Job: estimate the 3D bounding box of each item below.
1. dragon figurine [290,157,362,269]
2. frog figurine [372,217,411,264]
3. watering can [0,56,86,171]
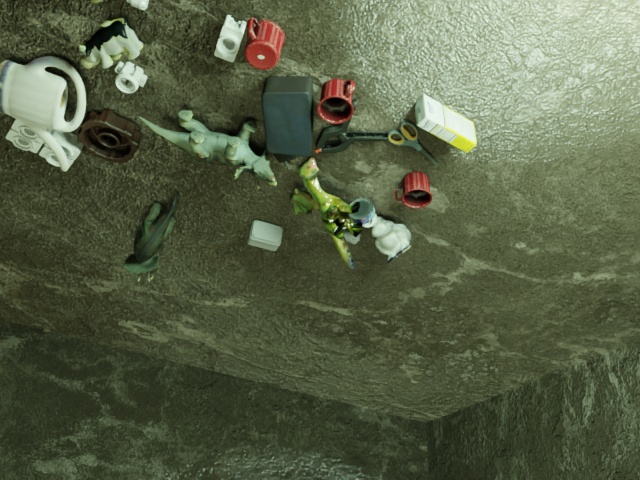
[{"bbox_3d":[0.005,-0.084,1.669,0.245,0.124,0.400,30,143,33],"label":"dragon figurine"},{"bbox_3d":[0.236,-0.020,1.791,0.159,0.125,0.135,51,143,1],"label":"frog figurine"},{"bbox_3d":[-0.766,-0.348,1.403,0.224,0.106,0.340,17,125,-17],"label":"watering can"}]
